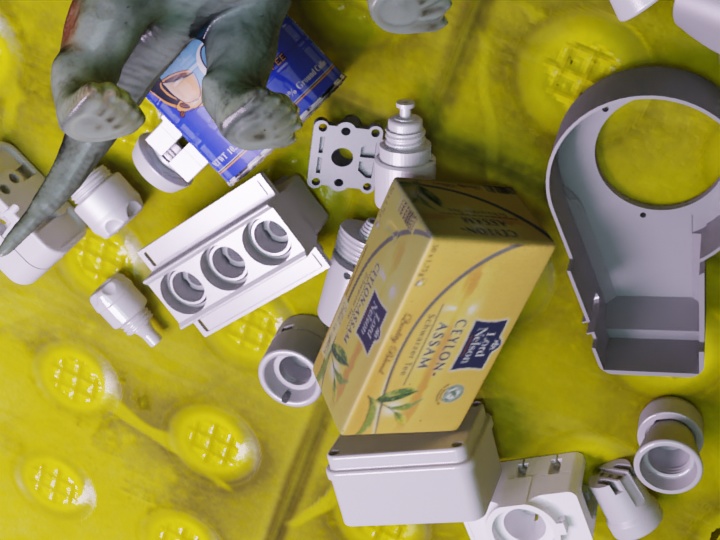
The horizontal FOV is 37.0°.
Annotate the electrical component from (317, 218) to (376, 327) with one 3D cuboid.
[{"bbox_3d":[0.000,0.000,0.748,0.043,0.043,0.081,20,122,7],"label":"electrical component"}]

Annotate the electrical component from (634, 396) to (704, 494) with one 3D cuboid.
[{"bbox_3d":[0.212,0.118,0.735,0.045,0.055,0.045,8,120,14],"label":"electrical component"}]

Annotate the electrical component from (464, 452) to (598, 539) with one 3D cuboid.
[{"bbox_3d":[0.125,0.176,0.796,0.089,0.055,0.050,-13,113,24],"label":"electrical component"}]

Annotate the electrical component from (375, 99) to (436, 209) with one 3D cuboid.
[{"bbox_3d":[0.029,-0.072,0.700,0.040,0.040,0.078,7,120,15],"label":"electrical component"}]

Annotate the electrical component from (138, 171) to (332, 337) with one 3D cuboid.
[{"bbox_3d":[-0.085,-0.014,0.757,0.121,0.063,0.078,-29,106,29],"label":"electrical component"}]

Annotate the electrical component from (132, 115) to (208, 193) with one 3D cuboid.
[{"bbox_3d":[-0.124,-0.086,0.742,0.055,0.048,0.066,-40,101,24],"label":"electrical component"}]

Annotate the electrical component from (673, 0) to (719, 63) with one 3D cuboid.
[{"bbox_3d":[0.219,-0.131,0.596,0.077,0.043,0.079,32,163,30],"label":"electrical component"}]

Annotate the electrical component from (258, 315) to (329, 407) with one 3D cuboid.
[{"bbox_3d":[-0.044,0.068,0.799,0.055,0.047,0.055,8,120,14],"label":"electrical component"}]

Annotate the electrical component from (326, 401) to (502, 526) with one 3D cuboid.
[{"bbox_3d":[0.040,0.141,0.790,0.113,0.078,0.057,-8,109,22],"label":"electrical component"}]

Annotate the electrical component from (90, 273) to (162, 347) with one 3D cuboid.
[{"bbox_3d":[-0.178,0.034,0.833,0.035,0.035,0.061,-32,107,30],"label":"electrical component"}]

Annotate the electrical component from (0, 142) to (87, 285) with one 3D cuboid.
[{"bbox_3d":[-0.263,-0.040,0.809,0.059,0.053,0.095,-36,102,31],"label":"electrical component"}]

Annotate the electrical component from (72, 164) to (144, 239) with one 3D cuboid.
[{"bbox_3d":[-0.191,-0.057,0.782,0.043,0.043,0.062,-36,101,31],"label":"electrical component"}]

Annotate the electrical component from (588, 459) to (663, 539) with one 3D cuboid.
[{"bbox_3d":[0.191,0.165,0.778,0.040,0.040,0.046,-26,102,29],"label":"electrical component"}]

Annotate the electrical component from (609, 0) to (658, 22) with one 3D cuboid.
[{"bbox_3d":[0.147,-0.174,0.600,0.045,0.045,0.055,-35,102,31],"label":"electrical component"}]
